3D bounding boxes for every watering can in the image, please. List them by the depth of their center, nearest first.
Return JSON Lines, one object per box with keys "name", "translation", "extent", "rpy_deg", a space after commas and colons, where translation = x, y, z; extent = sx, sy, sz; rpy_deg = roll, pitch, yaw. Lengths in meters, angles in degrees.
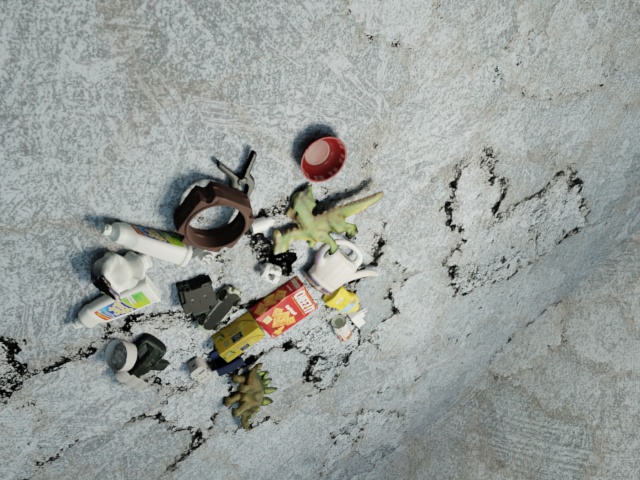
{"name": "watering can", "translation": [0.080, 0.122, 1.936], "extent": [0.342, 0.224, 0.106], "rpy_deg": [41, 8, -45]}

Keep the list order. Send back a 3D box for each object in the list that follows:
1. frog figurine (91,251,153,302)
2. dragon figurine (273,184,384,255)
{"name": "frog figurine", "translation": [-0.578, 0.084, 1.501], "extent": [0.122, 0.135, 0.163], "rpy_deg": [-4, 39, 38]}
{"name": "dragon figurine", "translation": [0.005, -0.087, 1.734], "extent": [0.239, 0.410, 0.124], "rpy_deg": [44, 3, -37]}
